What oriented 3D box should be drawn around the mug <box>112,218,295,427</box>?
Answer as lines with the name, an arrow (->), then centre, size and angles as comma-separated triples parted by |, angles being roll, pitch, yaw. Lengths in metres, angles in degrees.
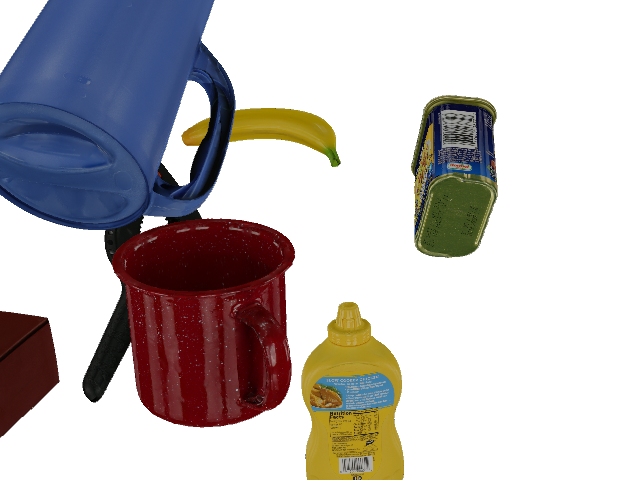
mug -> -0.051, 0.047, 0.551 | 0.093, 0.081, 0.117 | -19, 29, -34

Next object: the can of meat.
can of meat -> 0.104, -0.048, 0.834 | 0.057, 0.084, 0.102 | 6, -38, -2

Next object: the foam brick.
foam brick -> -0.219, 0.088, 0.708 | 0.053, 0.051, 0.078 | 7, 29, 23

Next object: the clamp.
clamp -> -0.133, 0.033, 0.948 | 0.164, 0.210, 0.036 | 0, -2, -34

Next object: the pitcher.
pitcher -> -0.147, -0.133, 0.801 | 0.145, 0.242, 0.149 | -4, -40, 25

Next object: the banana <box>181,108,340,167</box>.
banana -> -0.063, -0.129, 1.256 | 0.198, 0.037, 0.069 | 8, 40, 17

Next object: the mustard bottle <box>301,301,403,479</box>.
mustard bottle -> 0.030, 0.149, 1.025 | 0.096, 0.192, 0.058 | -3, 21, 0
